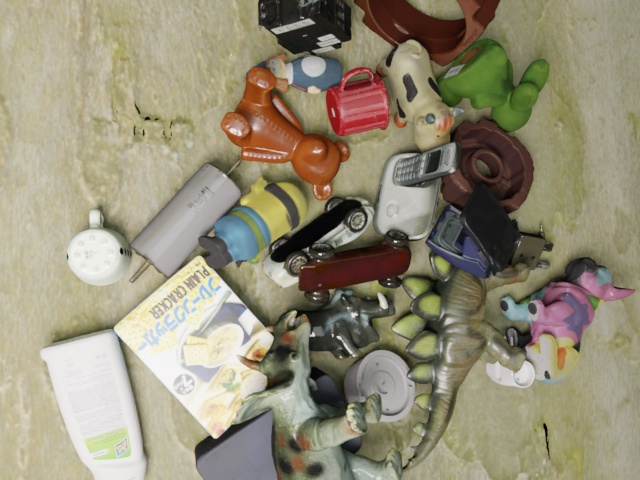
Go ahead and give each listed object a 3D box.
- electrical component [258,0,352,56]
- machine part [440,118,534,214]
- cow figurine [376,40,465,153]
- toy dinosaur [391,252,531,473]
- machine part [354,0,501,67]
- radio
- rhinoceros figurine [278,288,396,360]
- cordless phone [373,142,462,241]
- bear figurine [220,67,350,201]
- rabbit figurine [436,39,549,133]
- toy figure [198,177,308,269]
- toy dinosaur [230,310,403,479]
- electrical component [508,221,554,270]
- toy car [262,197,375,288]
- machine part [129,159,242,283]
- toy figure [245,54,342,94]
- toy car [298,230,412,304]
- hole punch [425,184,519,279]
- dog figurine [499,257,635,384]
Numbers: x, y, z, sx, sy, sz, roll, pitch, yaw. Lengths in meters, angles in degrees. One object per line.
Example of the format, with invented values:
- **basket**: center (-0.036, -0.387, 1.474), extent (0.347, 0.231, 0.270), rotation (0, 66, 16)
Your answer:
- **electrical component**: center (-0.016, -0.343, 0.849), extent (0.115, 0.134, 0.058), rotation (0, 87, 29)
- **machine part**: center (0.283, -0.121, 0.929), extent (0.179, 0.056, 0.179), rotation (6, 70, -16)
- **cow figurine**: center (0.168, -0.234, 0.887), extent (0.085, 0.127, 0.195), rotation (-16, 85, -12)
- **toy dinosaur**: center (0.219, 0.144, 0.862), extent (0.198, 0.105, 0.471), rotation (18, 65, -8)
- **machine part**: center (0.171, -0.391, 0.866), extent (0.201, 0.201, 0.087), rotation (32, 74, -9)
- **radio**: center (-0.059, 0.308, 0.806), extent (0.230, 0.073, 0.131), rotation (-31, 93, -14)
- **rhinoceros figurine**: center (0.028, 0.134, 0.849), extent (0.190, 0.073, 0.112), rotation (-10, 77, -14)
- **cordless phone**: center (0.163, -0.073, 0.842), extent (0.089, 0.184, 0.146), rotation (16, 81, -17)
- **bear figurine**: center (-0.045, -0.153, 0.828), extent (0.196, 0.132, 0.120), rotation (30, 79, -4)
- **rabbit figurine**: center (0.316, -0.264, 0.932), extent (0.170, 0.159, 0.121), rotation (40, 66, -23)
- **toy figure**: center (-0.093, -0.021, 0.804), extent (0.089, 0.082, 0.180), rotation (29, 48, 21)
- **toy dinosaur**: center (0.004, 0.304, 0.724), extent (0.192, 0.131, 0.404), rotation (-12, 101, 22)
- **electrical component**: center (0.368, 0.010, 0.961), extent (0.102, 0.045, 0.078), rotation (4, 112, -12)
- **toy car**: center (-0.002, -0.003, 0.847), extent (0.202, 0.074, 0.056), rotation (-36, 126, -15)
- **machine part**: center (-0.197, -0.030, 0.799), extent (0.079, 0.079, 0.243), rotation (42, 77, -7)
- **toy figure**: center (-0.043, -0.272, 0.876), extent (0.154, 0.057, 0.064), rotation (-4, 47, -13)
- **toy car**: center (0.054, 0.039, 0.823), extent (0.202, 0.053, 0.089), rotation (-9, 119, -27)
- **hole punch**: center (0.240, -0.007, 0.842), extent (0.115, 0.092, 0.142), rotation (49, 45, -10)
- **dog figurine**: center (0.442, 0.134, 0.935), extent (0.219, 0.108, 0.191), rotation (-12, 87, -18)
